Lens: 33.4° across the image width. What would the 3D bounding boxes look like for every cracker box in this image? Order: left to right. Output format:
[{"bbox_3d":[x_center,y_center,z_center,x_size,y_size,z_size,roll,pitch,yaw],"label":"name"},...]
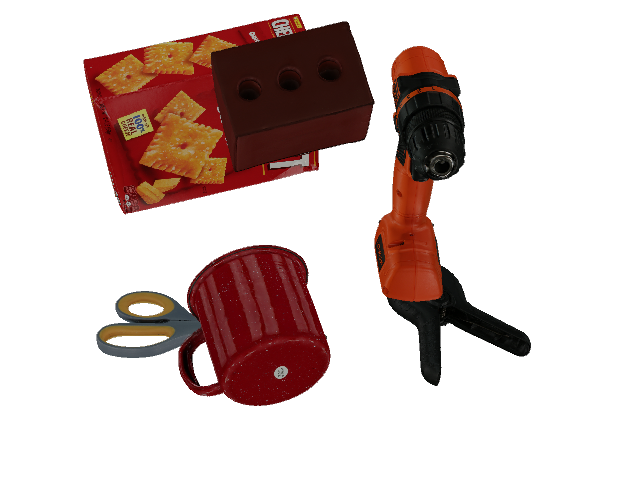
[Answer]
[{"bbox_3d":[-0.111,-0.120,1.057,0.213,0.072,0.164,-13,-39,-9],"label":"cracker box"}]

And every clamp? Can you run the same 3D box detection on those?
[{"bbox_3d":[0.128,0.070,1.064,0.120,0.039,0.171,-3,44,-23],"label":"clamp"}]

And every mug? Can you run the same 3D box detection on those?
[{"bbox_3d":[-0.052,0.070,0.766,0.117,0.081,0.093,-30,-39,10],"label":"mug"}]

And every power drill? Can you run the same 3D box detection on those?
[{"bbox_3d":[0.083,-0.045,0.878,0.057,0.188,0.184,4,33,-2],"label":"power drill"}]

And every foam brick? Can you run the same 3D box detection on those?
[{"bbox_3d":[-0.017,-0.078,0.581,0.078,0.053,0.051,-15,-15,-6],"label":"foam brick"}]

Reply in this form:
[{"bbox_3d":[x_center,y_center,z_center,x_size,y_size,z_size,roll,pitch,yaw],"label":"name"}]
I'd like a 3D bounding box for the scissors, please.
[{"bbox_3d":[-0.102,0.072,0.972,0.201,0.016,0.096,-5,34,-12],"label":"scissors"}]
